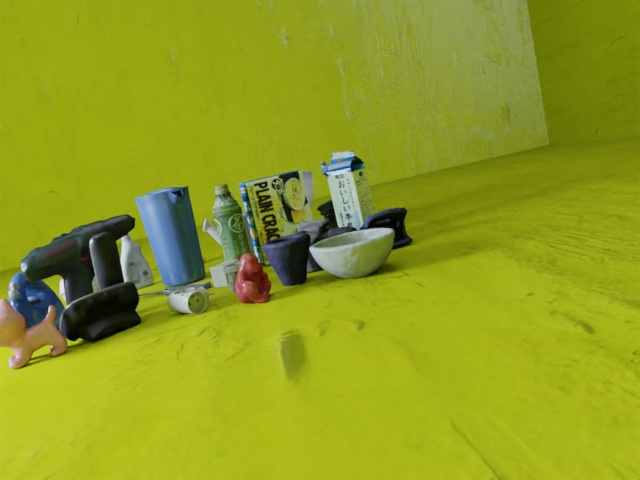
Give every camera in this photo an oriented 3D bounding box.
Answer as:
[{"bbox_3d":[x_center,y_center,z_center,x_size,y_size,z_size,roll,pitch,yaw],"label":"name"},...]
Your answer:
[{"bbox_3d":[0.012,0.005,1.270,0.136,0.101,0.143,-9,9,21],"label":"camera"}]

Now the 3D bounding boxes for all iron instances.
[{"bbox_3d":[-0.615,0.133,1.199,0.119,0.141,0.257,-15,9,-17],"label":"iron"}]

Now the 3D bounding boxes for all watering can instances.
[{"bbox_3d":[-0.263,-0.050,1.728,0.173,0.194,0.100,-17,10,-29],"label":"watering can"}]

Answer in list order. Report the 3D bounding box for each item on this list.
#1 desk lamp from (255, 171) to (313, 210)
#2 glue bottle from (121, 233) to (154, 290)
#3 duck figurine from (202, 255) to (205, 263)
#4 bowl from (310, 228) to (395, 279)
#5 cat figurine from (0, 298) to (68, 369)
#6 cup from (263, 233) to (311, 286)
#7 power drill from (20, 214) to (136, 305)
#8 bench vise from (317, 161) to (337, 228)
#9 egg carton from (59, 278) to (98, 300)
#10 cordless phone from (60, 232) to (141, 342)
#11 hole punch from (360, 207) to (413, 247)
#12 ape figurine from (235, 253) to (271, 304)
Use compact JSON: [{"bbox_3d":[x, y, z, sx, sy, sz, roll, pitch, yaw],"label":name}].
[{"bbox_3d":[-0.101,-0.082,1.634,0.203,0.213,0.118,-14,8,-7],"label":"desk lamp"},{"bbox_3d":[-0.497,0.045,1.512,0.078,0.173,0.037,-19,10,-36],"label":"glue bottle"},{"bbox_3d":[-0.398,0.040,1.707,0.077,0.086,0.105,-4,12,45],"label":"duck figurine"},{"bbox_3d":[0.067,0.031,1.099,0.167,0.075,0.167,-12,8,2],"label":"bowl"},{"bbox_3d":[-0.514,0.154,0.986,0.128,0.118,0.067,-17,9,-29],"label":"cat figurine"},{"bbox_3d":[-0.052,0.039,1.151,0.091,0.095,0.118,-6,11,39],"label":"cup"},{"bbox_3d":[-0.467,0.071,1.161,0.230,0.208,0.075,-15,9,-19],"label":"power drill"},{"bbox_3d":[0.073,-0.133,1.697,0.206,0.220,0.122,-6,11,38],"label":"bench vise"},{"bbox_3d":[-0.639,0.122,1.566,0.107,0.069,0.150,-12,8,1],"label":"egg carton"},{"bbox_3d":[-0.423,0.086,1.074,0.093,0.185,0.148,-7,10,36],"label":"cordless phone"},{"bbox_3d":[0.143,-0.026,1.314,0.109,0.091,0.101,-15,9,-17],"label":"hole punch"},{"bbox_3d":[-0.126,0.069,1.068,0.075,0.092,0.078,-6,11,39],"label":"ape figurine"}]
